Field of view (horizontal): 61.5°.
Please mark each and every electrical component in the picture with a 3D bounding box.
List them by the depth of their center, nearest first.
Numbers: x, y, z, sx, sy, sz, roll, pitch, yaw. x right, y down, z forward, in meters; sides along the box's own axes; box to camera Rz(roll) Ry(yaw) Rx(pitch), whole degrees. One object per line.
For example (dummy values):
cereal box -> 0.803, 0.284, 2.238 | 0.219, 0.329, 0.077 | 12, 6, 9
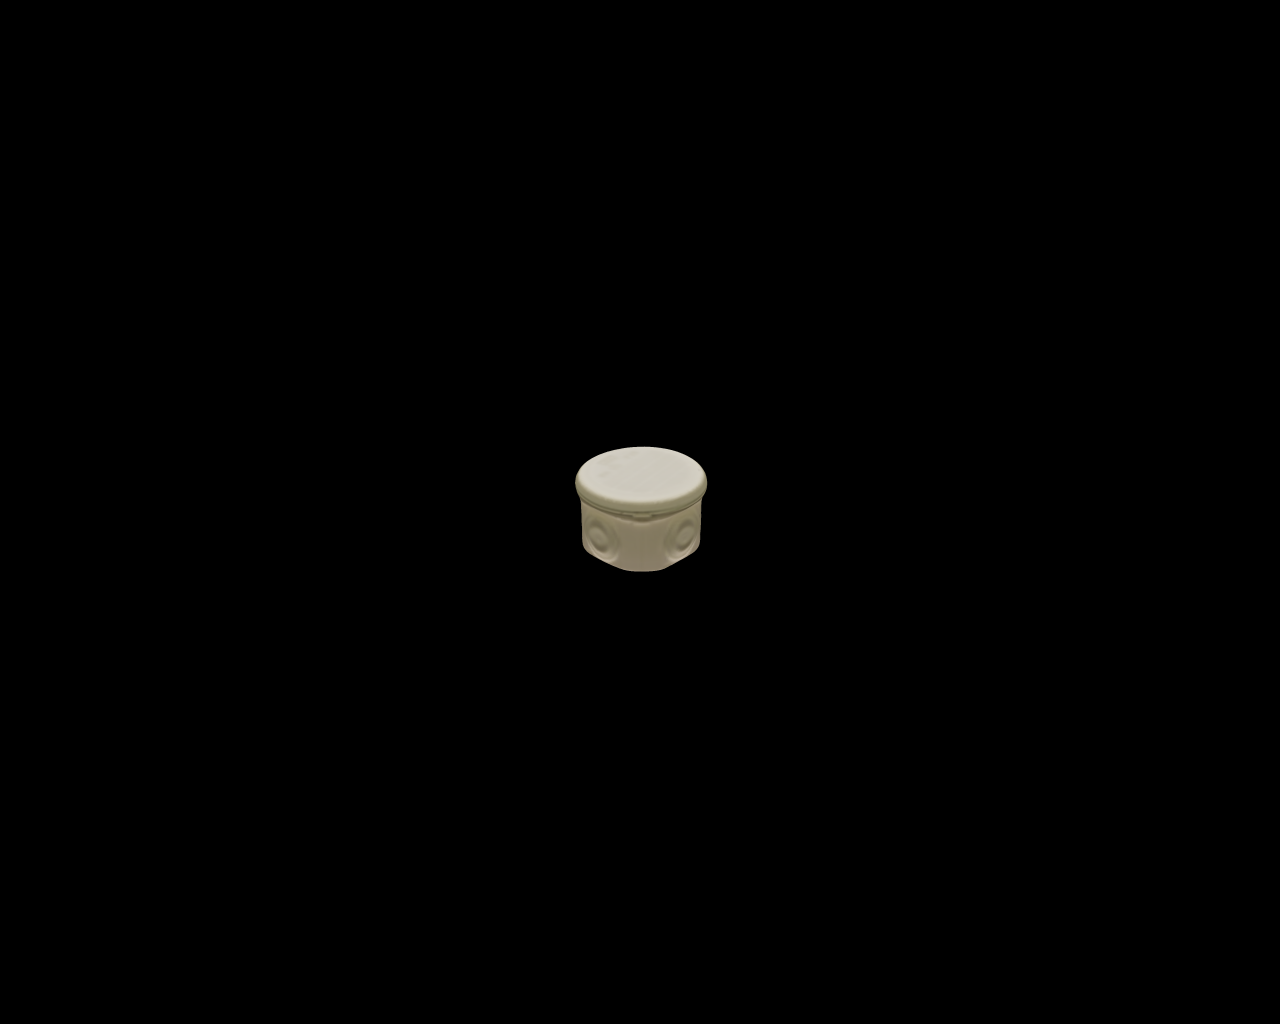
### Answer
electrical component -> 0.001, -0.003, 0.650 | 0.080, 0.050, 0.080 | 0, 28, 0
